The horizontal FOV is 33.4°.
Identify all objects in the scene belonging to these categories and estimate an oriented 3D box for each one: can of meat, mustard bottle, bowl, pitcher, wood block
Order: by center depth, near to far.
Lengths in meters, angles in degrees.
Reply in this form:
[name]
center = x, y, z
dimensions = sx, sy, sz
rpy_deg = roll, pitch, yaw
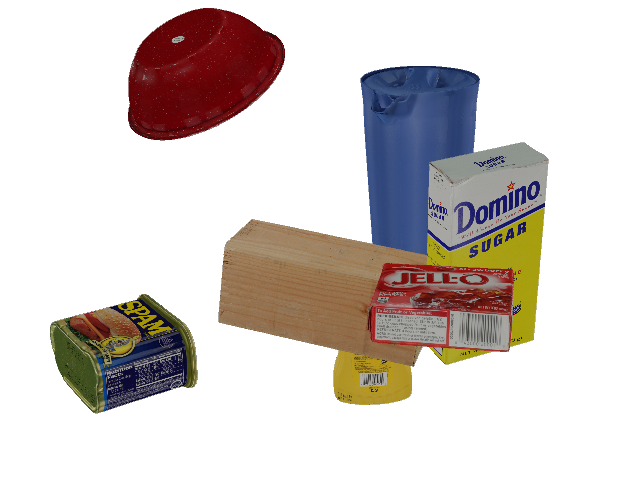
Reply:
[can of meat]
center = -0.160, 0.090, 0.858
dimensions = 0.083, 0.057, 0.102
rpy_deg = -15, 26, -31
[bowl]
center = -0.117, -0.164, 0.977
dimensions = 0.162, 0.162, 0.055
rpy_deg = 0, -44, 32
[wood block]
center = 0.009, 0.051, 1.092
dimensions = 0.206, 0.091, 0.090
rpy_deg = 12, 22, 12
[pitcher]
center = 0.121, -0.079, 1.243
dimensions = 0.149, 0.243, 0.145
rpy_deg = -5, 22, -7
[mustard bottle]
center = 0.060, 0.101, 1.284
dimensions = 0.096, 0.192, 0.058
rpy_deg = -2, 20, 1

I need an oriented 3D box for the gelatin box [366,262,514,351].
[gelatin box]
center = 0.079, 0.041, 0.686
dimensions = 0.089, 0.030, 0.073
rpy_deg = 3, 20, 10

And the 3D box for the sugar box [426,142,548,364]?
[sugar box]
center = 0.138, 0.012, 0.897
dimensions = 0.093, 0.176, 0.048
rpy_deg = -14, 33, -20
